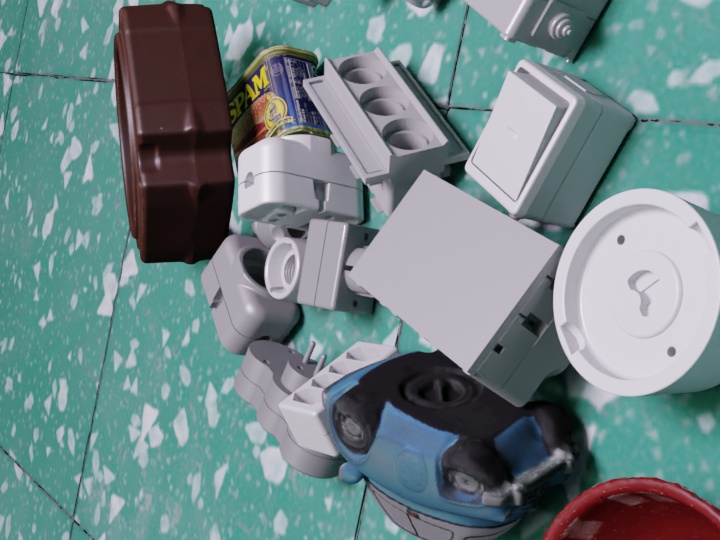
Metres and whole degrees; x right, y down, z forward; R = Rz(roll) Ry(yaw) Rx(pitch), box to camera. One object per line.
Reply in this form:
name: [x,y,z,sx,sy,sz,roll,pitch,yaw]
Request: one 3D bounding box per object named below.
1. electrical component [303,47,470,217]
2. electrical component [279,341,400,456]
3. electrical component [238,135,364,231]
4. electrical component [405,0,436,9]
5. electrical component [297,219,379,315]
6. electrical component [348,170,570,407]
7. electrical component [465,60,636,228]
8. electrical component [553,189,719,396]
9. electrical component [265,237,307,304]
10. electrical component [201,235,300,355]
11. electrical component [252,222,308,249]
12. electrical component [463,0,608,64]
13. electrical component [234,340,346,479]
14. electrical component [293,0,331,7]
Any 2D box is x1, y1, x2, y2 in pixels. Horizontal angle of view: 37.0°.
electrical component: [0.016,-0.100,0.784,0.063,0.079,0.121,92,156,-45]
electrical component: [-0.001,0.106,0.770,0.047,0.083,0.075,3,124,53]
electrical component: [-0.046,-0.068,0.839,0.054,0.095,0.059,-19,67,50]
electrical component: [0.055,-0.224,0.783,0.062,0.048,0.048,-28,61,39]
electrical component: [0.000,0.000,0.806,0.077,0.047,0.065,10,90,40]
electrical component: [0.072,0.009,0.675,0.089,0.062,0.150,-54,35,2]
electrical component: [0.109,-0.072,0.662,0.061,0.061,0.096,51,122,45]
electrical component: [0.163,0.015,0.572,0.108,0.060,0.108,-15,71,51]
electrical component: [-0.044,0.001,0.863,0.055,0.047,0.055,-15,71,51]
electrical component: [-0.092,0.019,0.917,0.059,0.054,0.095,-51,46,34]
electrical component: [-0.068,-0.037,0.907,0.062,0.043,0.043,4,86,55]
electrical component: [0.111,-0.179,0.681,0.061,0.062,0.096,-61,41,24]
electrical component: [-0.045,0.092,0.840,0.138,0.052,0.073,44,118,47]
electrical component: [-0.059,-0.267,0.931,0.058,0.057,0.078,-52,45,33]
